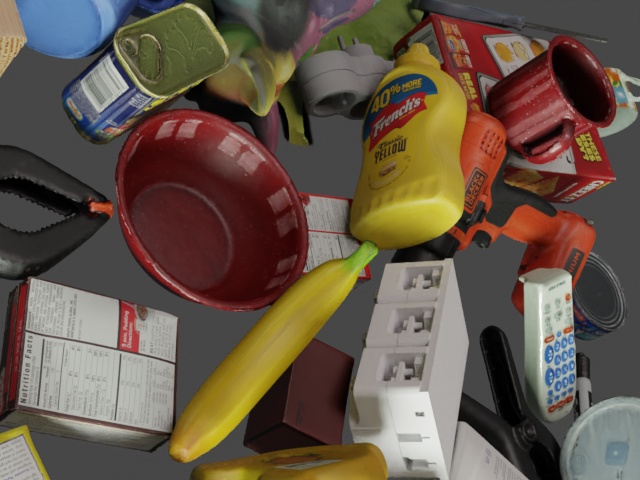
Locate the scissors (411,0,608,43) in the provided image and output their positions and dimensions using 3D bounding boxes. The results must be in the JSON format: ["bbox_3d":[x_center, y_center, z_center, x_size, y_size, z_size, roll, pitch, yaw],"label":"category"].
[{"bbox_3d":[0.184,-0.220,1.067,0.202,0.016,0.096,15,15,17],"label":"scissors"}]

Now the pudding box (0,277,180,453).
[{"bbox_3d":[-0.147,0.081,0.684,0.113,0.039,0.090,17,57,-30],"label":"pudding box"}]

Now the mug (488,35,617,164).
[{"bbox_3d":[0.208,-0.117,0.972,0.093,0.082,0.117,29,51,-28],"label":"mug"}]

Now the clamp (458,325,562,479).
[{"bbox_3d":[0.155,0.164,0.893,0.120,0.039,0.171,-22,81,-43],"label":"clamp"}]

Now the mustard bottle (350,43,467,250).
[{"bbox_3d":[0.077,-0.089,0.889,0.058,0.096,0.191,34,49,-34],"label":"mustard bottle"}]

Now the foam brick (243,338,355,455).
[{"bbox_3d":[-0.015,0.116,0.767,0.053,0.051,0.078,30,49,-23],"label":"foam brick"}]

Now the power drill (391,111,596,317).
[{"bbox_3d":[0.152,0.005,0.941,0.187,0.057,0.184,31,83,-36],"label":"power drill"}]

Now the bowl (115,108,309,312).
[{"bbox_3d":[-0.088,-0.014,0.778,0.161,0.055,0.162,21,54,-31],"label":"bowl"}]

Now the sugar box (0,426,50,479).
[{"bbox_3d":[-0.171,0.200,0.588,0.093,0.048,0.176,-20,83,-45],"label":"sugar box"}]

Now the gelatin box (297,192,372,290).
[{"bbox_3d":[-0.006,0.001,0.859,0.089,0.030,0.073,5,64,-40],"label":"gelatin box"}]

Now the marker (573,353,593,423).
[{"bbox_3d":[0.243,0.159,0.986,0.020,0.020,0.121,26,51,-27],"label":"marker"}]

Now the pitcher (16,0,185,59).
[{"bbox_3d":[-0.158,-0.246,0.817,0.149,0.145,0.242,25,53,-8],"label":"pitcher"}]

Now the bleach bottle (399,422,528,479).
[{"bbox_3d":[0.167,0.255,0.835,0.250,0.068,0.102,43,46,-16],"label":"bleach bottle"}]

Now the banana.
[{"bbox_3d":[-0.037,0.074,0.718,0.037,0.070,0.197,38,68,8],"label":"banana"}]

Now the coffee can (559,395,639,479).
[{"bbox_3d":[0.283,0.208,0.910,0.140,0.103,0.102,39,44,-37],"label":"coffee can"}]

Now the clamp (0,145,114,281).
[{"bbox_3d":[-0.227,-0.010,0.670,0.209,0.036,0.164,10,60,-38],"label":"clamp"}]

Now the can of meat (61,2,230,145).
[{"bbox_3d":[-0.130,-0.120,0.782,0.057,0.084,0.101,56,41,-5],"label":"can of meat"}]

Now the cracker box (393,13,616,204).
[{"bbox_3d":[0.184,-0.125,1.069,0.213,0.072,0.164,2,65,-41],"label":"cracker box"}]

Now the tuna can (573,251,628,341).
[{"bbox_3d":[0.263,0.055,1.055,0.086,0.034,0.086,21,53,-31],"label":"tuna can"}]

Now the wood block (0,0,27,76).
[{"bbox_3d":[-0.276,-0.199,0.702,0.090,0.090,0.206,-7,70,-43],"label":"wood block"}]
